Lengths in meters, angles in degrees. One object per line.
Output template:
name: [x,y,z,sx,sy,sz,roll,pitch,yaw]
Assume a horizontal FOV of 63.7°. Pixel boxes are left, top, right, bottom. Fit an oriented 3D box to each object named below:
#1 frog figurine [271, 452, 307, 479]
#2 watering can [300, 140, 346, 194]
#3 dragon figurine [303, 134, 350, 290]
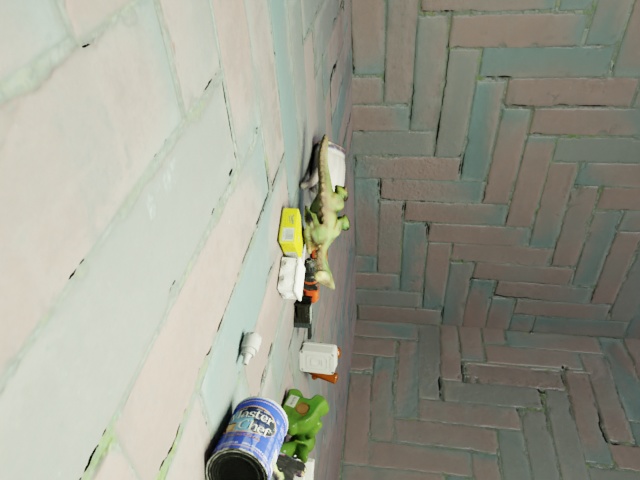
frog figurine: [-0.117,0.509,1.034,0.158,0.122,0.138,-52,-174,8]
watering can: [0.015,-0.213,1.631,0.345,0.104,0.226,30,62,-70]
dragon figurine: [0.004,-0.069,1.380,0.245,0.122,0.406,-54,138,-73]
